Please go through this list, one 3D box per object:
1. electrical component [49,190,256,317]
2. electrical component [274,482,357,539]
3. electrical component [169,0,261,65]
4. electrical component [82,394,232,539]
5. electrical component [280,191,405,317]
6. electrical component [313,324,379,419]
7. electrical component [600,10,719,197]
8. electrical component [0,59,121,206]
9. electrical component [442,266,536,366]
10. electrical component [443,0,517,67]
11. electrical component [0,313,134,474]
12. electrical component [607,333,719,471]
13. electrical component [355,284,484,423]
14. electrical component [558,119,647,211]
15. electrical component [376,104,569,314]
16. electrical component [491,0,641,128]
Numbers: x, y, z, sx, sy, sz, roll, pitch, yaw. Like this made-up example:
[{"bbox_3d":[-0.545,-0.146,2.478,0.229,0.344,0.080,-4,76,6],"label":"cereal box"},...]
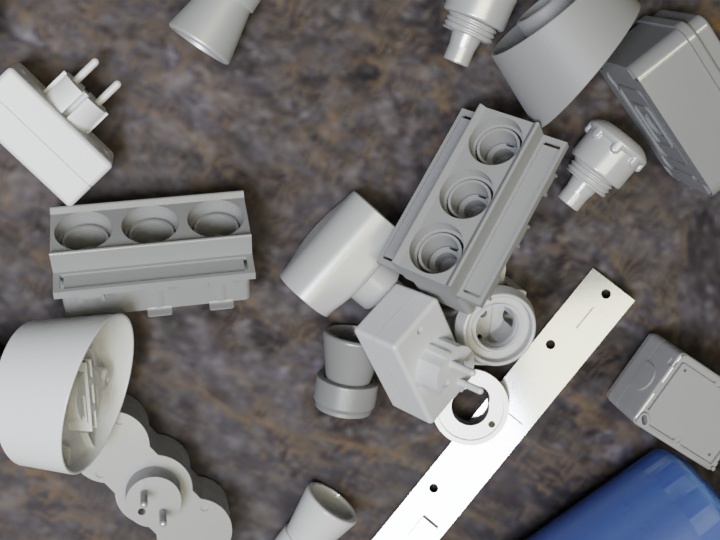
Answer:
[{"bbox_3d":[-0.132,-0.008,0.690,0.121,0.078,0.063,-6,135,-10],"label":"electrical component"},{"bbox_3d":[-0.038,0.193,0.780,0.044,0.044,0.065,33,101,-18],"label":"electrical component"},{"bbox_3d":[-0.084,-0.168,0.673,0.044,0.044,0.065,33,92,-18],"label":"electrical component"},{"bbox_3d":[-0.140,0.149,0.729,0.052,0.073,0.138,-39,109,1],"label":"electrical component"},{"bbox_3d":[0.000,0.000,0.733,0.079,0.043,0.077,40,94,-18],"label":"electrical component"},{"bbox_3d":[-0.008,0.070,0.750,0.045,0.045,0.055,6,104,-13],"label":"electrical component"},{"bbox_3d":[0.221,-0.115,0.729,0.057,0.078,0.113,-38,109,4],"label":"electrical component"},{"bbox_3d":[-0.183,-0.097,0.668,0.076,0.047,0.083,-44,108,2],"label":"electrical component"},{"bbox_3d":[0.089,0.033,0.753,0.058,0.057,0.078,3,104,-12],"label":"electrical component"},{"bbox_3d":[0.075,-0.165,0.704,0.043,0.043,0.062,20,101,-16],"label":"electrical component"},{"bbox_3d":[-0.178,0.075,0.661,0.064,0.099,0.099,1,106,11],"label":"electrical component"},{"bbox_3d":[0.242,0.099,0.799,0.096,0.061,0.061,32,97,-17],"label":"electrical component"},{"bbox_3d":[0.050,0.062,0.713,0.047,0.076,0.083,-47,135,-23],"label":"electrical component"},{"bbox_3d":[0.164,-0.070,0.748,0.048,0.048,0.062,34,103,-18],"label":"electrical component"},{"bbox_3d":[0.077,-0.037,0.708,0.121,0.079,0.063,-61,152,-12],"label":"electrical component"},{"bbox_3d":[0.135,-0.146,0.695,0.099,0.099,0.064,-40,103,1],"label":"electrical component"}]
